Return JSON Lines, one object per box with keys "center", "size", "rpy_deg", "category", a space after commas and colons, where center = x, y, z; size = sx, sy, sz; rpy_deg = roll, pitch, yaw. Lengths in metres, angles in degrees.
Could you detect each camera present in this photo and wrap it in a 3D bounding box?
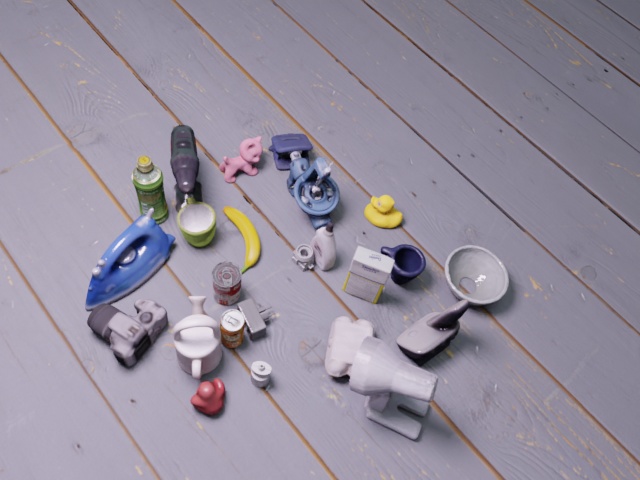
{"center": [-0.430, 0.181, 1.261], "size": [0.136, 0.101, 0.143], "rpy_deg": [30, 59, 9], "category": "camera"}

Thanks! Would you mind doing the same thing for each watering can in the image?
{"center": [-0.263, 0.203, 1.220], "size": [0.101, 0.194, 0.172], "rpy_deg": [-21, 64, -20], "category": "watering can"}

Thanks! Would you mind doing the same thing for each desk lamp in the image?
{"center": [0.154, 0.310, 1.213], "size": [0.203, 0.213, 0.118], "rpy_deg": [24, 58, 6], "category": "desk lamp"}

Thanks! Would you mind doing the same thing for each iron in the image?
{"center": [-0.455, 0.039, 1.319], "size": [0.118, 0.141, 0.259], "rpy_deg": [31, 59, 10], "category": "iron"}

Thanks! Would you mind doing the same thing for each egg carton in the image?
{"center": [0.069, 0.249, 1.321], "size": [0.107, 0.069, 0.150], "rpy_deg": [11, 58, -3], "category": "egg carton"}

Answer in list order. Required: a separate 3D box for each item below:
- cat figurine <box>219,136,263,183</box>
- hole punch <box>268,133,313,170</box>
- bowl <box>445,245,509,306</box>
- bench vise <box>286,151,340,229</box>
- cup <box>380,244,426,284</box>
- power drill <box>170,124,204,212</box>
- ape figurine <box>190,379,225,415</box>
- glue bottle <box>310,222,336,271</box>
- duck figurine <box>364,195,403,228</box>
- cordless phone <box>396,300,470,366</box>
{"center": [-0.205, -0.226, 1.536], "size": [0.128, 0.118, 0.067], "rpy_deg": [-24, 65, -22], "category": "cat figurine"}
{"center": [-0.082, -0.260, 1.594], "size": [0.109, 0.091, 0.101], "rpy_deg": [-8, 60, -14], "category": "hole punch"}
{"center": [0.389, 0.102, 1.461], "size": [0.167, 0.075, 0.167], "rpy_deg": [4, 58, -7], "category": "bowl"}
{"center": [-0.031, -0.154, 1.461], "size": [0.122, 0.220, 0.207], "rpy_deg": [-37, 71, -26], "category": "bench vise"}
{"center": [0.198, 0.065, 1.440], "size": [0.117, 0.095, 0.092], "rpy_deg": [26, 58, 7], "category": "cup"}
{"center": [-0.330, -0.160, 1.422], "size": [0.076, 0.208, 0.229], "rpy_deg": [-6, 60, -13], "category": "power drill"}
{"center": [-0.236, 0.326, 1.210], "size": [0.078, 0.092, 0.076], "rpy_deg": [-14, 62, -17], "category": "ape figurine"}
{"center": [0.013, 0.005, 1.399], "size": [0.037, 0.173, 0.078], "rpy_deg": [-28, 67, -23], "category": "glue bottle"}
{"center": [0.176, -0.083, 1.532], "size": [0.104, 0.086, 0.077], "rpy_deg": [22, 58, 4], "category": "duck figurine"}
{"center": [0.264, 0.200, 1.315], "size": [0.148, 0.185, 0.094], "rpy_deg": [-34, 69, -25], "category": "cordless phone"}
